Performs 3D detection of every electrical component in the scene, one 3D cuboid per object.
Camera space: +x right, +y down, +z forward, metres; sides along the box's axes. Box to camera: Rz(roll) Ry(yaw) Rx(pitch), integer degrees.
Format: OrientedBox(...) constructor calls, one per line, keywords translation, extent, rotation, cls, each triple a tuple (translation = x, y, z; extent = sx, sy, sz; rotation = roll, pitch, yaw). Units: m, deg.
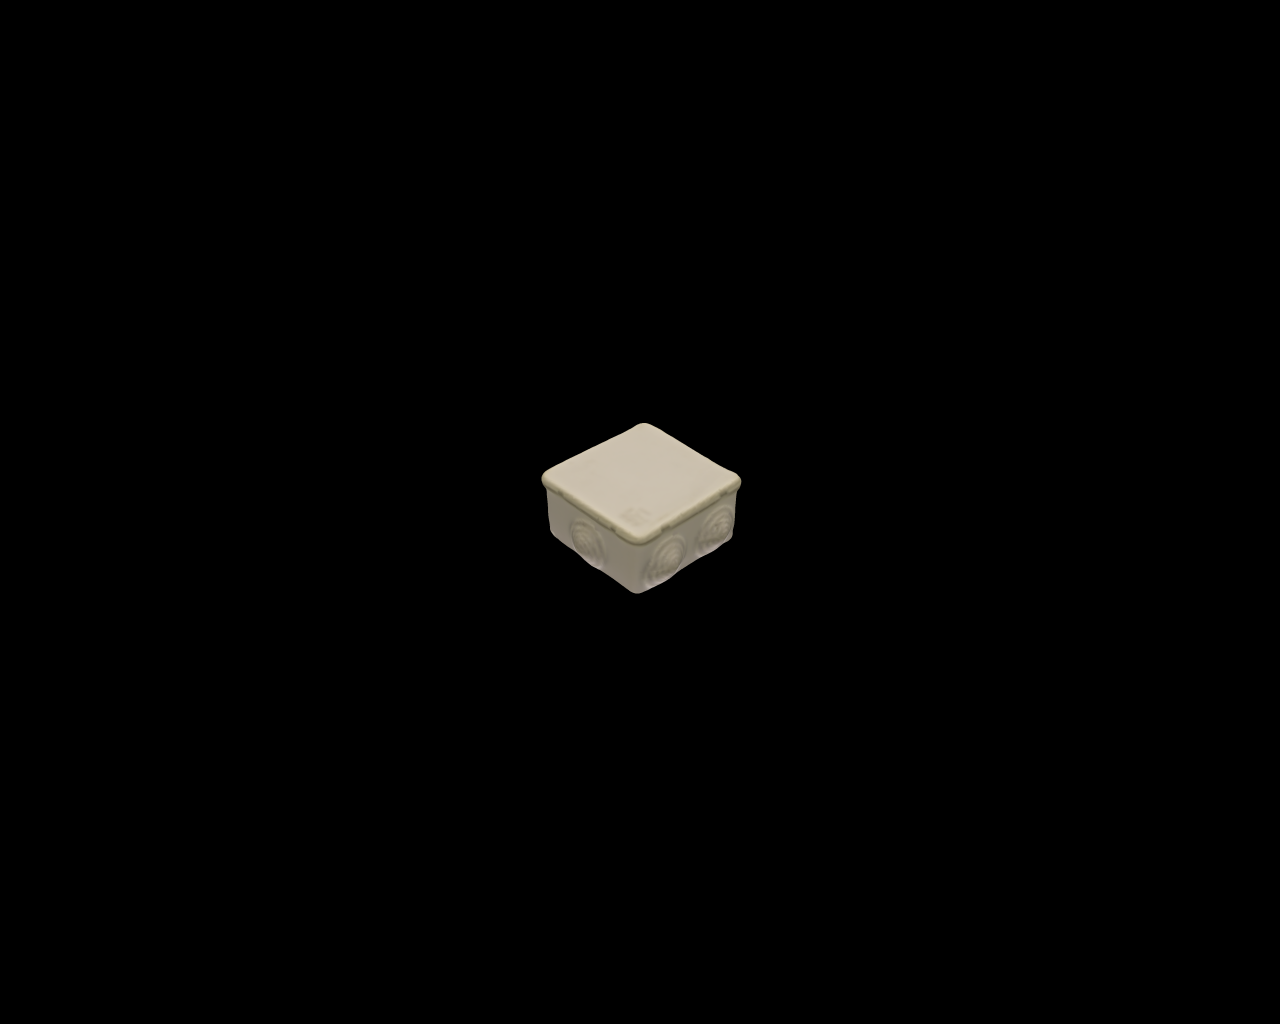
OrientedBox(translation=(0.001, -0.003, 0.650), extent=(0.100, 0.048, 0.100), rotation=(-29, 46, -33), cls="electrical component")
